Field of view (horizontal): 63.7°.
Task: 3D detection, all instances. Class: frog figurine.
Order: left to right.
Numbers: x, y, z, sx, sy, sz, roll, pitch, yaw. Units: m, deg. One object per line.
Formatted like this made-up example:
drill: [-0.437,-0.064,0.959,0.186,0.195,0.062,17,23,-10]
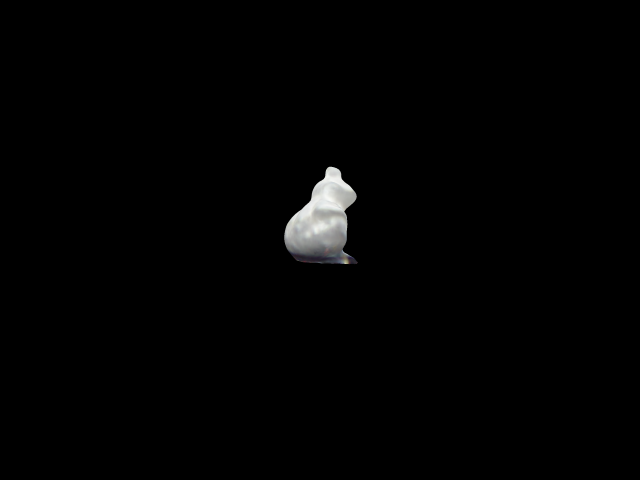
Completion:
frog figurine: [0.003,-0.043,0.850,0.123,0.159,0.137,0,1,-9]
